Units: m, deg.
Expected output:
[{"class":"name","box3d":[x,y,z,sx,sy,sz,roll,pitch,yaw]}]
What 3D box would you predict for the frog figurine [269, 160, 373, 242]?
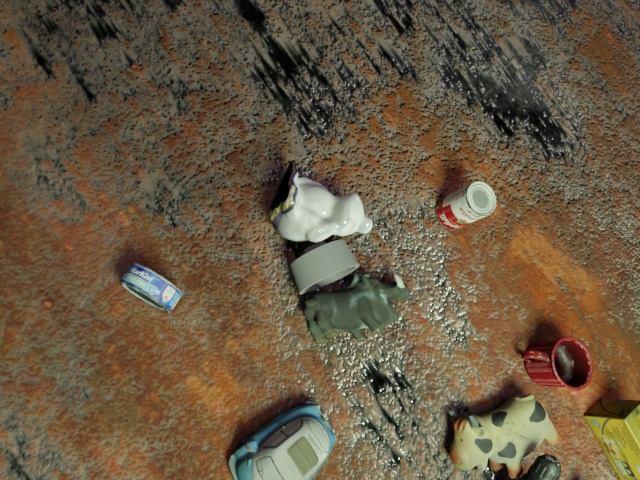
[{"class":"frog figurine","box3d":[0.003,-0.043,0.856,0.158,0.121,0.140,25,19,-20]}]
